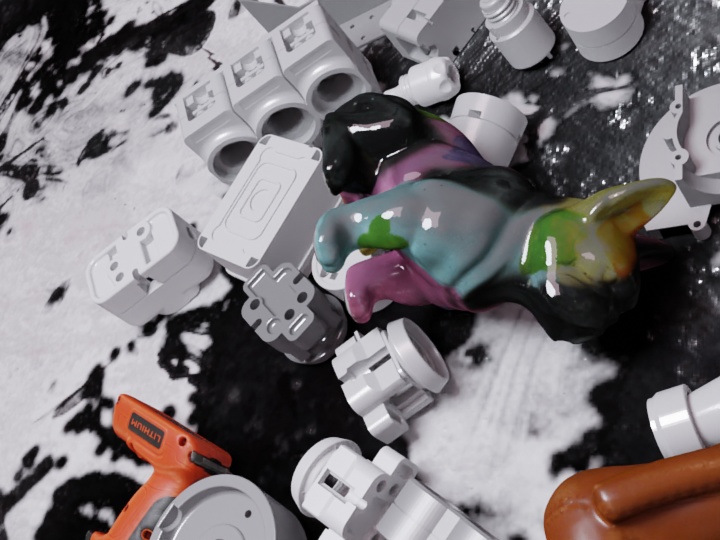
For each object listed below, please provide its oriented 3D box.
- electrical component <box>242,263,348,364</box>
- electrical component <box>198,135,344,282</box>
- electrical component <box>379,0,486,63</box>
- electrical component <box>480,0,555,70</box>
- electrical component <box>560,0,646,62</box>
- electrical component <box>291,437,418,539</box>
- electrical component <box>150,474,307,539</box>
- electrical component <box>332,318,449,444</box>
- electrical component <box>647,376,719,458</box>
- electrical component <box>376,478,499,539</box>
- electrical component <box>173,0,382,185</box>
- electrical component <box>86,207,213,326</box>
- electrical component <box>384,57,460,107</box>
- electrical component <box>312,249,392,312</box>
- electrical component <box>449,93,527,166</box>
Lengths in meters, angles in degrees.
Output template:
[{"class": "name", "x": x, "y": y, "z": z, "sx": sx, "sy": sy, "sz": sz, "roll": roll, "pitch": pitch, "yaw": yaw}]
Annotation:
[{"class": "electrical component", "x": -0.045, "y": 0.035, "z": 0.798, "sx": 0.058, "sy": 0.057, "sz": 0.078, "roll": -48, "pitch": 47, "yaw": 1}, {"class": "electrical component", "x": -0.064, "y": -0.042, "z": 0.859, "sx": 0.078, "sy": 0.057, "sz": 0.113, "roll": 21, "pitch": 76, "yaw": 41}, {"class": "electrical component", "x": 0.065, "y": -0.217, "z": 0.882, "sx": 0.056, "sy": 0.050, "sz": 0.089, "roll": 33, "pitch": 84, "yaw": 42}, {"class": "electrical component", "x": 0.115, "y": -0.187, "z": 0.815, "sx": 0.040, "sy": 0.078, "sz": 0.040, "roll": -30, "pitch": 36, "yaw": 25}, {"class": "electrical component", "x": 0.183, "y": -0.231, "z": 0.792, "sx": 0.052, "sy": 0.074, "sz": 0.138, "roll": 6, "pitch": 66, "yaw": 37}, {"class": "electrical component", "x": -0.008, "y": 0.145, "z": 0.704, "sx": 0.057, "sy": 0.058, "sz": 0.078, "roll": 28, "pitch": 81, "yaw": 39}, {"class": "electrical component", "x": -0.084, "y": 0.198, "z": 0.722, "sx": 0.108, "sy": 0.060, "sz": 0.108, "roll": -17, "pitch": 54, "yaw": 26}, {"class": "electrical component", "x": 0.023, "y": 0.069, "z": 0.730, "sx": 0.057, "sy": 0.058, "sz": 0.078, "roll": -37, "pitch": 48, "yaw": 14}, {"class": "electrical component", "x": 0.197, "y": 0.084, "z": 0.608, "sx": 0.055, "sy": 0.045, "sz": 0.045, "roll": -22, "pitch": 52, "yaw": 23}, {"class": "electrical component", "x": 0.059, "y": 0.189, "z": 0.633, "sx": 0.138, "sy": 0.052, "sz": 0.073, "roll": 31, "pitch": 83, "yaw": 42}, {"class": "electrical component", "x": -0.066, "y": -0.138, "z": 0.897, "sx": 0.150, "sy": 0.089, "sz": 0.061, "roll": -32, "pitch": 49, "yaw": 15}, {"class": "electrical component", "x": -0.175, "y": 0.000, "z": 0.908, "sx": 0.095, "sy": 0.059, "sz": 0.053, "roll": -36, "pitch": 48, "yaw": 11}, {"class": "electrical component", "x": 0.048, "y": -0.147, "z": 0.862, "sx": 0.061, "sy": 0.035, "sz": 0.035, "roll": -15, "pitch": 55, "yaw": 30}, {"class": "electrical component", "x": 0.000, "y": 0.000, "z": 0.795, "sx": 0.055, "sy": 0.047, "sz": 0.055, "roll": -17, "pitch": 54, "yaw": 26}, {"class": "electrical component", "x": 0.089, "y": -0.096, "z": 0.788, "sx": 0.055, "sy": 0.055, "sz": 0.047, "roll": 11, "pitch": 74, "yaw": 39}]
